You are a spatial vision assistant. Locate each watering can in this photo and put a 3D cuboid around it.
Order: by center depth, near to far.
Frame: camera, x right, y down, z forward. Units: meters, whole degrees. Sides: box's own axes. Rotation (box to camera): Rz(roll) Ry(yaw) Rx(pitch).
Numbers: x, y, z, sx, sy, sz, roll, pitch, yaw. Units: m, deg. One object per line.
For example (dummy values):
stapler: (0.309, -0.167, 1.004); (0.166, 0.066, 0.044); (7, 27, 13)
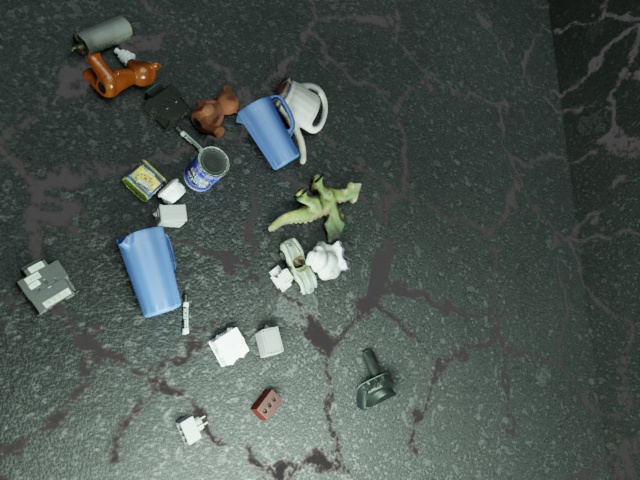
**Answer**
watering can: (-0.083, -0.465, 1.914); (0.223, 0.103, 0.355); (29, 60, -21)

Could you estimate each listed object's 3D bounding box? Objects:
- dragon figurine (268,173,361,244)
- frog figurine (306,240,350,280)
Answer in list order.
dragon figurine: (0.006, -0.094, 1.864); (0.416, 0.122, 0.240); (-48, 111, -25)
frog figurine: (0.009, 0.074, 1.790); (0.160, 0.123, 0.137); (-11, 99, -36)
